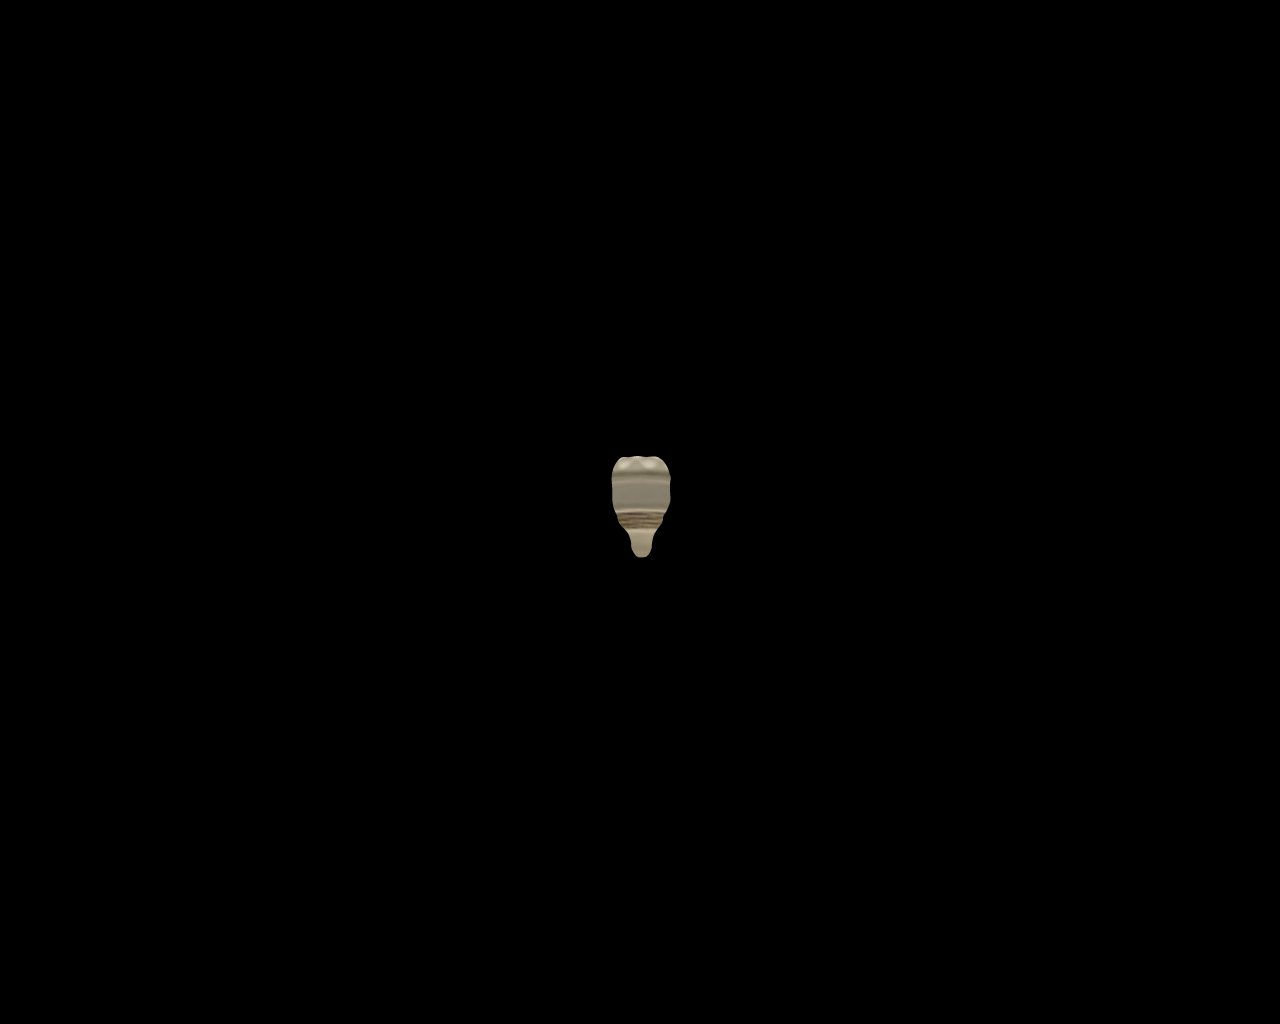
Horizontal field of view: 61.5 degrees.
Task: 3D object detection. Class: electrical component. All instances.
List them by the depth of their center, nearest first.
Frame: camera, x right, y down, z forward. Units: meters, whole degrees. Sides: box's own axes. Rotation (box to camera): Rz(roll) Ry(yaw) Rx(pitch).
[{"bbox_3d":[0.001,-0.003,0.650,0.035,0.061,0.035,0,-2,0],"label":"electrical component"}]
